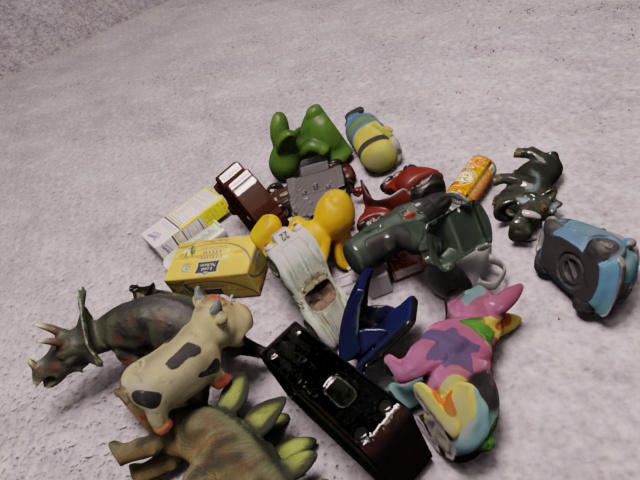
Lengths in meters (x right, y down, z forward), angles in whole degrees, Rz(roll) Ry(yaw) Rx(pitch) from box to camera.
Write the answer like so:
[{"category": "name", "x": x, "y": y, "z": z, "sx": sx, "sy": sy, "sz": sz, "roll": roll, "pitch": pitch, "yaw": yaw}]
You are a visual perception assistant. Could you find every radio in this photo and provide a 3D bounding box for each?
[{"category": "radio", "x": 0.026, "y": 0.207, "z": 0.686, "sx": 0.073, "sy": 0.131, "sz": 0.230, "roll": -43, "pitch": 46, "yaw": -19}]

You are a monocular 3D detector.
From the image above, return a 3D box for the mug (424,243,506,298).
[{"category": "mug", "x": 0.229, "y": 0.033, "z": 0.818, "sx": 0.110, "sy": 0.080, "sz": 0.107, "roll": 10, "pitch": 43, "yaw": 38}]

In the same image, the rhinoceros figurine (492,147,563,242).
[{"category": "rhinoceros figurine", "x": 0.345, "y": -0.074, "z": 0.890, "sx": 0.112, "sy": 0.073, "sz": 0.190, "roll": 20, "pitch": 54, "yaw": 24}]

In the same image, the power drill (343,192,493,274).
[{"category": "power drill", "x": 0.159, "y": -0.020, "z": 0.808, "sx": 0.232, "sy": 0.085, "sz": 0.207, "roll": -28, "pitch": 19, "yaw": -19}]

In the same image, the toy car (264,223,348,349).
[{"category": "toy car", "x": -0.011, "y": 0.070, "z": 0.803, "sx": 0.073, "sy": 0.201, "sz": 0.056, "roll": -36, "pitch": 18, "yaw": -21}]

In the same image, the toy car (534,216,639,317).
[{"category": "toy car", "x": 0.382, "y": 0.029, "z": 0.751, "sx": 0.103, "sy": 0.109, "sz": 0.162, "roll": -6, "pitch": 27, "yaw": -16}]

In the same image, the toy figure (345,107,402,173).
[{"category": "toy figure", "x": 0.103, "y": -0.206, "z": 1.118, "sx": 0.089, "sy": 0.082, "sz": 0.180, "roll": -39, "pitch": 49, "yaw": 5}]

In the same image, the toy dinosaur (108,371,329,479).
[{"category": "toy dinosaur", "x": -0.114, "y": 0.284, "z": 0.694, "sx": 0.472, "sy": 0.104, "sz": 0.198, "roll": 22, "pitch": 55, "yaw": 34}]

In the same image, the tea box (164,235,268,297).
[{"category": "tea box", "x": -0.187, "y": 0.052, "z": 0.987, "sx": 0.170, "sy": 0.068, "sz": 0.098, "roll": -7, "pitch": 44, "yaw": 16}]

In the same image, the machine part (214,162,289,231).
[{"category": "machine part", "x": -0.126, "y": -0.061, "z": 0.998, "sx": 0.056, "sy": 0.179, "sz": 0.180, "roll": -41, "pitch": 45, "yaw": -13}]

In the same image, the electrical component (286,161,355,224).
[{"category": "electrical component", "x": -0.001, "y": -0.083, "z": 1.007, "sx": 0.115, "sy": 0.058, "sz": 0.134, "roll": -14, "pitch": 57, "yaw": 7}]

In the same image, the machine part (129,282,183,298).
[{"category": "machine part", "x": -0.274, "y": 0.119, "z": 0.959, "sx": 0.139, "sy": 0.084, "sz": 0.039, "roll": 5, "pitch": 21, "yaw": 16}]

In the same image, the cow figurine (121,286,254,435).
[{"category": "cow figurine", "x": -0.174, "y": 0.150, "z": 0.724, "sx": 0.195, "sy": 0.127, "sz": 0.086, "roll": -35, "pitch": 36, "yaw": -25}]

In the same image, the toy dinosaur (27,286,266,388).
[{"category": "toy dinosaur", "x": -0.247, "y": 0.141, "z": 0.831, "sx": 0.405, "sy": 0.192, "sz": 0.131, "roll": -12, "pitch": 45, "yaw": 14}]

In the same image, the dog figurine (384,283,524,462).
[{"category": "dog figurine", "x": 0.200, "y": 0.151, "z": 0.692, "sx": 0.219, "sy": 0.108, "sz": 0.192, "roll": -33, "pitch": 42, "yaw": -14}]

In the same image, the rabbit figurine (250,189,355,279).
[{"category": "rabbit figurine", "x": -0.002, "y": -0.003, "z": 0.898, "sx": 0.173, "sy": 0.162, "sz": 0.122, "roll": -48, "pitch": 42, "yaw": 5}]

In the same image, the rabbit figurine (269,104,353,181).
[{"category": "rabbit figurine", "x": -0.040, "y": -0.194, "z": 1.134, "sx": 0.170, "sy": 0.159, "sz": 0.121, "roll": -38, "pitch": 52, "yaw": 6}]

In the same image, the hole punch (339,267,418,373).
[{"category": "hole punch", "x": 0.065, "y": 0.109, "z": 0.744, "sx": 0.115, "sy": 0.092, "sz": 0.142, "roll": -51, "pitch": 2, "yaw": 17}]

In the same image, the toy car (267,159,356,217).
[{"category": "toy car", "x": -0.025, "y": -0.107, "z": 1.093, "sx": 0.202, "sy": 0.053, "sz": 0.089, "roll": -20, "pitch": 45, "yaw": 2}]

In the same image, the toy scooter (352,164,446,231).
[{"category": "toy scooter", "x": 0.131, "y": -0.084, "z": 0.987, "sx": 0.184, "sy": 0.075, "sz": 0.135, "roll": -34, "pitch": 42, "yaw": -5}]
